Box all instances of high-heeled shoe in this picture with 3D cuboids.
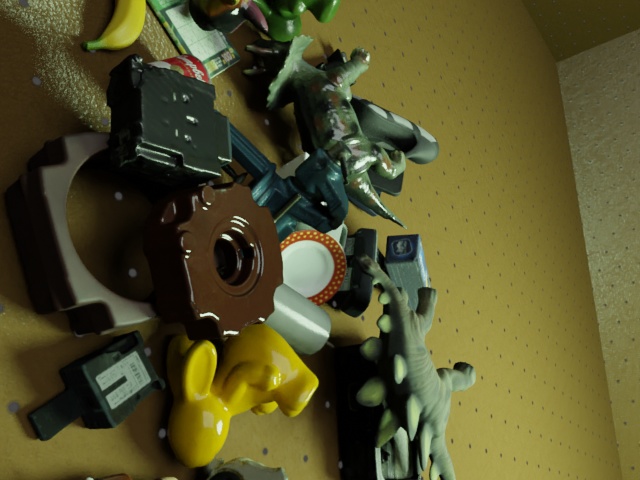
[{"bbox_3d":[0.114,-0.224,1.023,0.249,0.086,0.145,40,37,12],"label":"high-heeled shoe"}]

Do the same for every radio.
[{"bbox_3d":[0.094,0.281,0.877,0.131,0.073,0.229,18,62,-49],"label":"radio"}]

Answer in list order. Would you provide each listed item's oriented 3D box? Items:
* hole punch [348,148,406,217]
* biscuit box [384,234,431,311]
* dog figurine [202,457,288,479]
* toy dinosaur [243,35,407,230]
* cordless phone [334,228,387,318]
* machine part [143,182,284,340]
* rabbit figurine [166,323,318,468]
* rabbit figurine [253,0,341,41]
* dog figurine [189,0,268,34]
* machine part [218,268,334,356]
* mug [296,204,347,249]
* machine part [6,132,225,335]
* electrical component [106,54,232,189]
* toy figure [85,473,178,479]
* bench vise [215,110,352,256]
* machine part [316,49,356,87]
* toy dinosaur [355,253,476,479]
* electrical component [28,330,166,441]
[{"bbox_3d":[0.091,-0.120,1.035,0.116,0.092,0.142,23,55,-10],"label":"hole punch"},{"bbox_3d":[0.169,0.069,1.006,0.202,0.063,0.059,65,27,-51],"label":"biscuit box"},{"bbox_3d":[-0.065,0.345,0.655,0.172,0.121,0.190,60,-5,29],"label":"dog figurine"},{"bbox_3d":[0.020,-0.175,0.879,0.192,0.131,0.404,-27,93,-33],"label":"toy dinosaur"},{"bbox_3d":[0.088,0.079,0.950,0.184,0.089,0.146,47,42,-48],"label":"cordless phone"},{"bbox_3d":[-0.107,0.021,0.586,0.179,0.056,0.179,18,68,-56],"label":"machine part"},{"bbox_3d":[-0.109,0.177,0.628,0.173,0.122,0.162,-44,114,-29],"label":"rabbit figurine"},{"bbox_3d":[-0.056,-0.387,0.881,0.159,0.170,0.121,13,62,-22],"label":"rabbit figurine"},{"bbox_3d":[-0.120,-0.399,0.763,0.219,0.191,0.108,62,15,25],"label":"dog figurine"},{"bbox_3d":[-0.064,0.095,0.744,0.243,0.079,0.079,37,49,-37],"label":"machine part"},{"bbox_3d":[-0.002,-0.003,0.866,0.109,0.081,0.107,29,68,-47],"label":"mug"},{"bbox_3d":[-0.213,-0.010,0.585,0.201,0.087,0.201,-15,89,-55],"label":"machine part"},{"bbox_3d":[-0.157,-0.120,0.581,0.134,0.058,0.115,8,72,-50],"label":"electrical component"},{"bbox_3d":[-0.189,0.267,0.533,0.154,0.058,0.064,29,48,-37],"label":"toy figure"},{"bbox_3d":[-0.081,-0.086,0.701,0.240,0.223,0.129,44,30,-13],"label":"bench vise"},{"bbox_3d":[0.028,-0.328,1.059,0.139,0.039,0.084,-43,119,-52],"label":"machine part"},{"bbox_3d":[0.150,0.238,0.828,0.198,0.105,0.470,-36,104,-45],"label":"toy dinosaur"},{"bbox_3d":[-0.224,0.150,0.540,0.119,0.048,0.074,-29,99,-54],"label":"electrical component"}]
